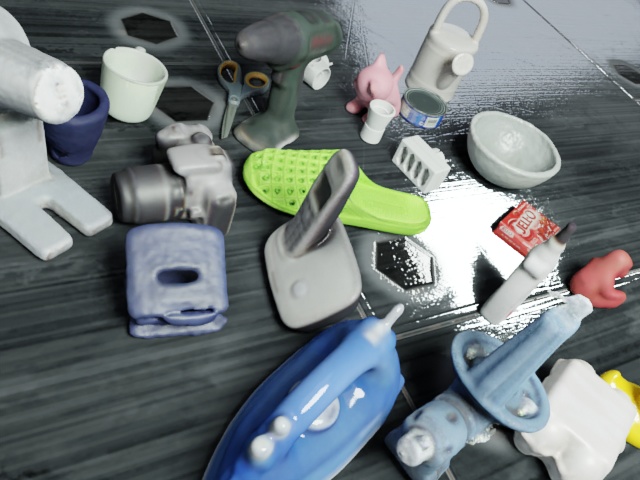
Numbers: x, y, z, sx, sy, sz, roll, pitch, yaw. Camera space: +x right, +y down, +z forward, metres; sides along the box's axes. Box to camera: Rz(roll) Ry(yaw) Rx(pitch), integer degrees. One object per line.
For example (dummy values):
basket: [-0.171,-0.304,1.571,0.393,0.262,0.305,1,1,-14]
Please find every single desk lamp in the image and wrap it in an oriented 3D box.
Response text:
desk lamp: [-0.318,-0.123,0.603,0.203,0.213,0.118,36,46,12]

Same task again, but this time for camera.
camera: [-0.182,-0.078,0.697,0.137,0.101,0.143,-11,55,-30]

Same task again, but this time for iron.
iron: [-0.011,0.157,0.525,0.118,0.141,0.259,40,47,16]

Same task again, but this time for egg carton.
egg carton: [0.290,0.208,0.653,0.107,0.069,0.151,41,48,16]

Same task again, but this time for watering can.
watering can: [0.244,-0.355,1.056,0.101,0.194,0.172,-7,53,-27]

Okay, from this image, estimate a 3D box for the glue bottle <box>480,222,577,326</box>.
glue bottle: [0.269,0.038,0.724,0.037,0.173,0.078,42,48,18]

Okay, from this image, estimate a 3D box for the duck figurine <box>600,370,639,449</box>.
duck figurine: [0.396,0.195,0.695,0.078,0.086,0.104,-24,62,-36]

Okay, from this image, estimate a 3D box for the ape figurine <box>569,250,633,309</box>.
ape figurine: [0.414,0.051,0.829,0.076,0.092,0.078,14,46,-10]

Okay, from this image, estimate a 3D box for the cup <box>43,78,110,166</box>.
cup: [-0.318,-0.135,0.698,0.118,0.095,0.091,-20,59,-34]

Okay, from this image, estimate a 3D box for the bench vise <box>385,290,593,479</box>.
bench vise: [0.170,0.150,0.550,0.121,0.219,0.208,35,46,11]

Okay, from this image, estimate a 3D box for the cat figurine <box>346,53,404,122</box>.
cat figurine: [0.100,-0.259,0.965,0.067,0.117,0.128,42,48,17]

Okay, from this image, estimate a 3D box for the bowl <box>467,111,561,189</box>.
bowl: [0.316,-0.141,0.976,0.168,0.074,0.167,12,46,-12]

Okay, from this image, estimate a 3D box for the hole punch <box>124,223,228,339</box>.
hole punch: [-0.150,0.043,0.607,0.109,0.091,0.101,-2,50,-23]

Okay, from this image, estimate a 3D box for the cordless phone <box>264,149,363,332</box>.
cordless phone: [0.006,0.002,0.641,0.094,0.185,0.147,-3,51,-24]

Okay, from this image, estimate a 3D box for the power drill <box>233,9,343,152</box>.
power drill: [-0.056,-0.227,0.808,0.075,0.208,0.230,34,46,10]
